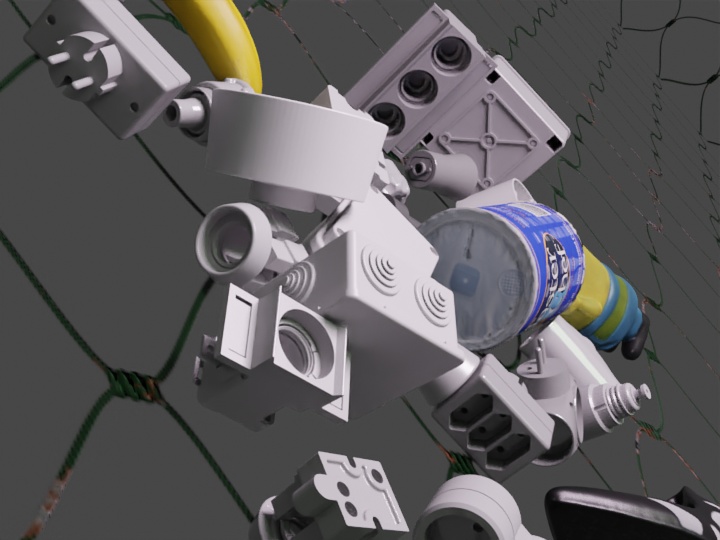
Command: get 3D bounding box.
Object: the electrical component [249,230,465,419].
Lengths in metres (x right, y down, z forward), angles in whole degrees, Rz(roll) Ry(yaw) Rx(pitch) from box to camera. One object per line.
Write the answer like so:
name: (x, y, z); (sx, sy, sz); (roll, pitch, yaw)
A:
electrical component: (-0.004, 0.031, 0.588); (0.100, 0.100, 0.048); (31, 42, -35)

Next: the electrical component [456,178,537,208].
electrical component: (0.143, -0.036, 1.017); (0.099, 0.064, 0.099); (50, 23, -31)

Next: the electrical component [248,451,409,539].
electrical component: (-0.017, 0.115, 0.488); (0.066, 0.055, 0.048); (21, 36, -48)

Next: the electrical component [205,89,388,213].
electrical component: (-0.042, -0.068, 0.651); (0.108, 0.060, 0.108); (12, 4, -1)

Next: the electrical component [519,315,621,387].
electrical component: (0.178, 0.076, 0.900); (0.077, 0.043, 0.079); (49, 20, 4)

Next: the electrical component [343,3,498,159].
electrical component: (0.051, -0.171, 0.961); (0.079, 0.121, 0.063); (40, 22, -19)

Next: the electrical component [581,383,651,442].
electrical component: (0.187, 0.107, 0.834); (0.040, 0.078, 0.040); (39, 38, -38)

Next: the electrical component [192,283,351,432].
electrical component: (-0.045, 0.047, 0.533); (0.081, 0.064, 0.042); (33, 43, -31)

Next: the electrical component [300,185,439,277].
electrical component: (0.000, 0.000, 0.692); (0.078, 0.057, 0.113); (46, 24, -6)

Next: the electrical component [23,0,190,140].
electrical component: (-0.154, -0.119, 0.621); (0.083, 0.047, 0.075); (47, 24, -4)

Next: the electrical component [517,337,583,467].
electrical component: (0.135, 0.089, 0.779); (0.077, 0.044, 0.079); (-51, 134, -66)

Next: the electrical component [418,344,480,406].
electrical component: (0.044, 0.054, 0.701); (0.055, 0.045, 0.045); (47, 23, -3)

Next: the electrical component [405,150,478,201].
electrical component: (0.071, -0.087, 0.972); (0.065, 0.044, 0.044); (5, 48, -51)

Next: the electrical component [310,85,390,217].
electrical component: (-0.020, -0.081, 0.783); (0.050, 0.056, 0.089); (34, 28, -30)

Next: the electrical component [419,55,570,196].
electrical component: (0.131, -0.134, 1.061); (0.108, 0.109, 0.056); (46, 26, -5)

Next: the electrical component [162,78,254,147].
electrical component: (-0.099, -0.100, 0.695); (0.062, 0.048, 0.048); (-8, 59, -51)

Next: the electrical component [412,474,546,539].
electrical component: (0.092, 0.171, 0.594); (0.138, 0.052, 0.074); (50, 23, 3)

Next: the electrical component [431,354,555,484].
electrical component: (0.093, 0.092, 0.723); (0.065, 0.047, 0.076); (47, 23, -3)

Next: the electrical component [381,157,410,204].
electrical component: (0.013, -0.076, 0.861); (0.035, 0.035, 0.061); (14, 38, -52)

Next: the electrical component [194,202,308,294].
electrical component: (-0.062, -0.011, 0.619); (0.055, 0.048, 0.066); (21, 35, -59)
